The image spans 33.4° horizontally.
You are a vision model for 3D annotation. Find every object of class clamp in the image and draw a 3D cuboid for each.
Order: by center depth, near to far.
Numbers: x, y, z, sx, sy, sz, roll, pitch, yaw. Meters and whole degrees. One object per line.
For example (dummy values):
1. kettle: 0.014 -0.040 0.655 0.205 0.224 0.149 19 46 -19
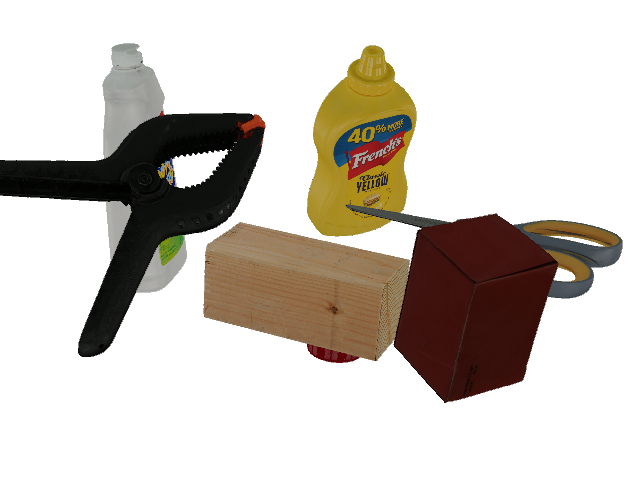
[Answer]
1. clamp: -0.119 -0.022 0.728 0.209 0.165 0.036 -25 -22 -22

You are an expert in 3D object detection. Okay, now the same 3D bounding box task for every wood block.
1. wood block: -0.017 0.054 1.177 0.206 0.091 0.090 13 24 19

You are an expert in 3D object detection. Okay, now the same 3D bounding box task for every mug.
1. mug: 0.034 0.122 1.491 0.117 0.081 0.093 16 22 30

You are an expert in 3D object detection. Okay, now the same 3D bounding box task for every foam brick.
1. foam brick: 0.077 0.034 0.543 0.052 0.078 0.051 -11 38 -28

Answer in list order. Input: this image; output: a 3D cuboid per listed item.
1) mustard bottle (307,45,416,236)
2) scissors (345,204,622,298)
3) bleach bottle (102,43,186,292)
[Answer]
1. mustard bottle: 0.040 -0.093 0.971 0.096 0.192 0.058 -15 47 -19
2. scissors: 0.108 0.005 0.749 0.202 0.016 0.096 5 30 12
3. bleach bottle: -0.192 -0.078 1.119 0.068 0.251 0.102 4 26 15
